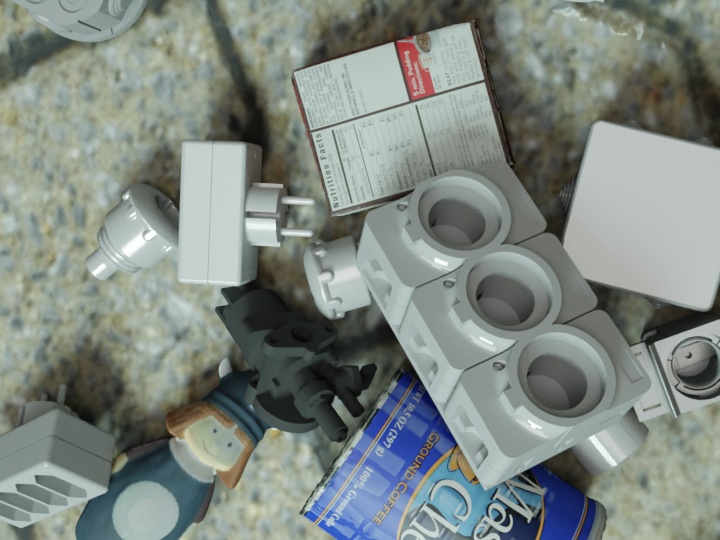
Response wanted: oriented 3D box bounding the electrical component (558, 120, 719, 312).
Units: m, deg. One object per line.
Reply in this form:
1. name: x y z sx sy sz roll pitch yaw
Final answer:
1. electrical component: 0.162 -0.031 0.608 0.100 0.048 0.099 15 96 6

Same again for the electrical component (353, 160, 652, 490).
1. electrical component: 0.072 0.025 0.572 0.089 0.061 0.150 -23 68 -18

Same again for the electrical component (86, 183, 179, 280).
1. electrical component: -0.139 -0.019 0.651 0.062 0.048 0.048 -37 89 15

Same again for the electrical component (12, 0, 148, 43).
1. electrical component: -0.168 -0.178 0.639 0.080 0.051 0.080 1 94 7

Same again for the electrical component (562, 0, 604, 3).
1. electrical component: 0.113 -0.185 0.602 0.089 0.050 0.055 15 96 6

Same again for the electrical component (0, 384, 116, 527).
1. electrical component: -0.194 0.105 0.659 0.083 0.047 0.075 -26 46 30

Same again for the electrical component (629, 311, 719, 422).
1. electrical component: 0.186 0.050 0.603 0.081 0.064 0.042 -20 90 8

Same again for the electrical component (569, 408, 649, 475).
1. electrical component: 0.124 0.073 0.623 0.043 0.043 0.081 -39 88 8

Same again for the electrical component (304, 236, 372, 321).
1. electrical component: 0.000 0.000 0.634 0.062 0.048 0.048 -16 92 -1

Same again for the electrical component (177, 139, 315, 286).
1. electrical component: -0.064 -0.033 0.638 0.076 0.047 0.083 3 94 7
